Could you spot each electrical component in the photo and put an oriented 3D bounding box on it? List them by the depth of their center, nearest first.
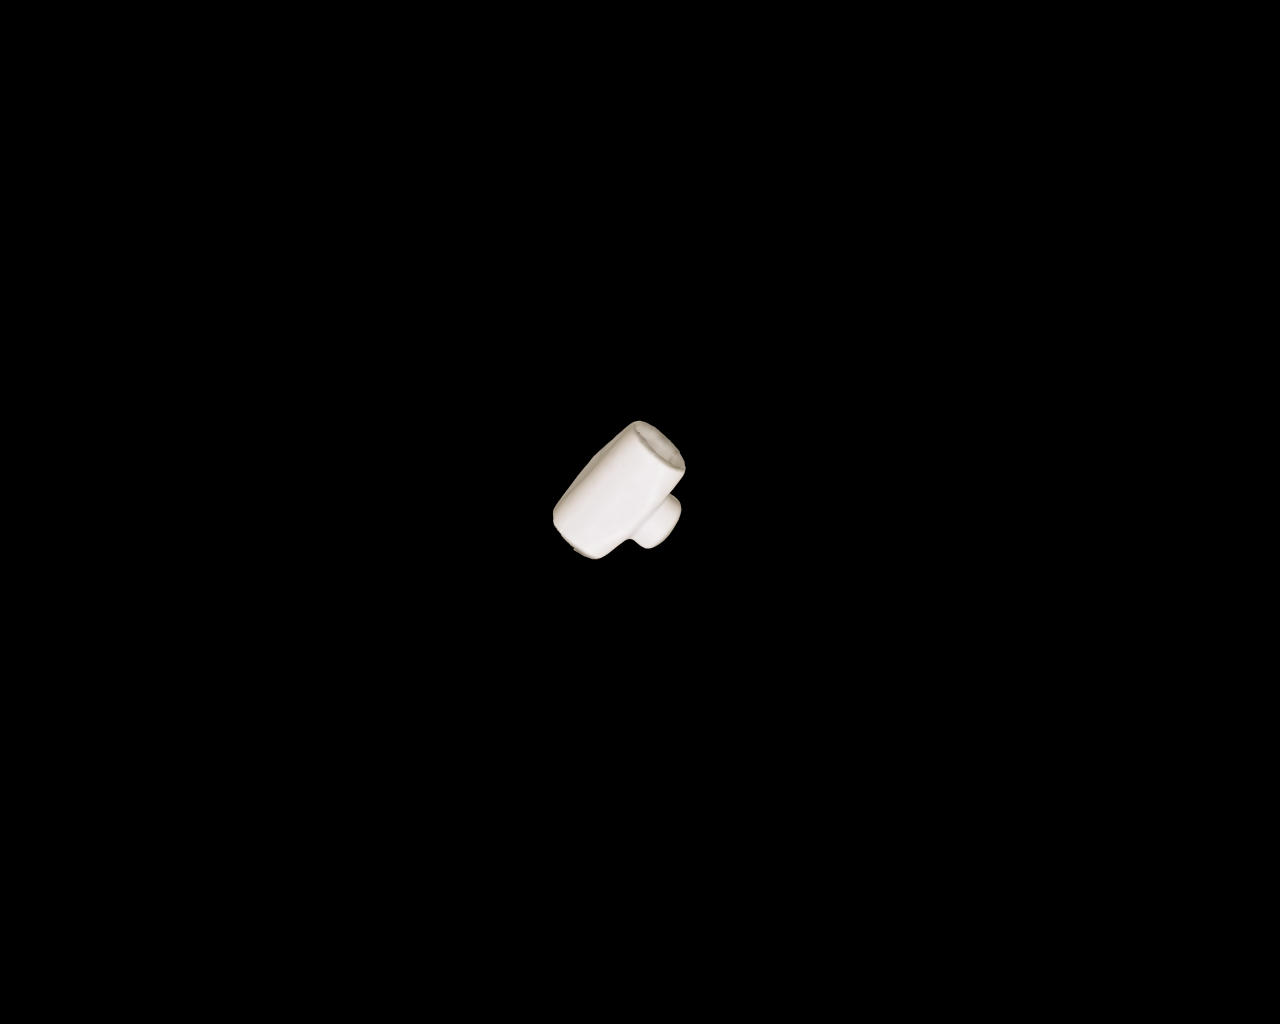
[{"bbox_3d":[0.001,-0.003,0.650,0.079,0.077,0.044,38,20,-16],"label":"electrical component"}]
